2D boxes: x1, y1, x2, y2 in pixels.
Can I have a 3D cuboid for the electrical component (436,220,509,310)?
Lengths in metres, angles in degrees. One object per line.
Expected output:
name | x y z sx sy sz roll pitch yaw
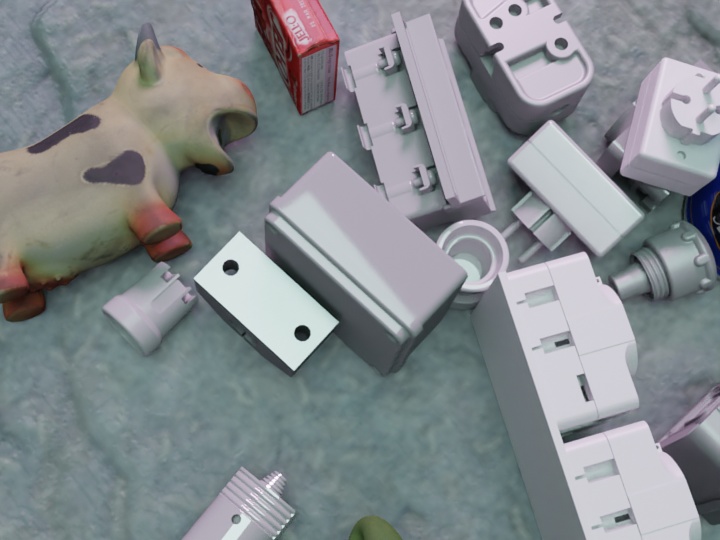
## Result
electrical component | 0.065 -0.002 0.663 0.045 0.055 0.045 1 75 -2

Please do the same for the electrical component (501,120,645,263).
electrical component | 0.122 -0.038 0.678 0.076 0.047 0.083 -44 85 10

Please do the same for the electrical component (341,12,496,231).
electrical component | 0.035 -0.088 0.676 0.063 0.079 0.121 -18 76 12

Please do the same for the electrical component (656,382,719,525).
electrical component | 0.219 0.098 0.614 0.078 0.113 0.057 -40 77 -12

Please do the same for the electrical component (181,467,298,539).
electrical component | -0.071 0.151 0.622 0.043 0.043 0.081 38 77 7

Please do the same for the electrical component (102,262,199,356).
electrical component | -0.127 0.023 0.656 0.040 0.040 0.046 43 72 8

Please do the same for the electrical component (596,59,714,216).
electrical component | 0.197 -0.087 0.694 0.089 0.050 0.055 -43 82 -12

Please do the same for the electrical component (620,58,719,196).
electrical component | 0.193 -0.089 0.628 0.047 0.076 0.065 17 76 -1

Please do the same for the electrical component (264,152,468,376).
electrical component | 0.000 0.000 0.632 0.109 0.108 0.056 42 75 8

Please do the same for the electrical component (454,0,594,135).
electrical component | 0.104 -0.140 0.699 0.054 0.059 0.095 -26 78 -9

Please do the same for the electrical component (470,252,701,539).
electrical component | 0.127 0.094 0.614 0.060 0.105 0.186 -15 76 -7

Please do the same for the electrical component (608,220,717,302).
electrical component | 0.188 0.000 0.674 0.062 0.048 0.048 -22 77 -1
